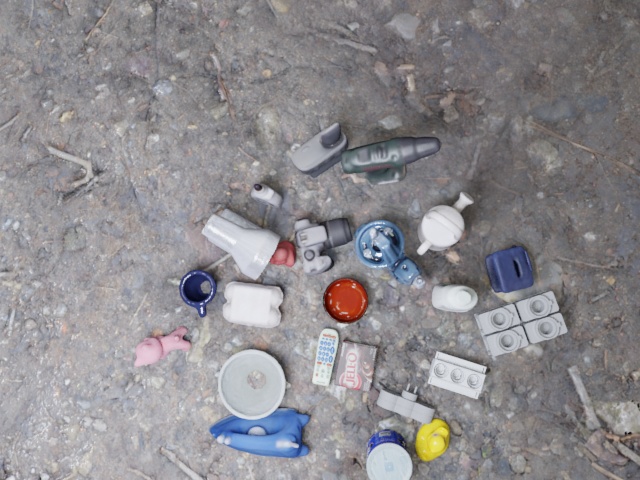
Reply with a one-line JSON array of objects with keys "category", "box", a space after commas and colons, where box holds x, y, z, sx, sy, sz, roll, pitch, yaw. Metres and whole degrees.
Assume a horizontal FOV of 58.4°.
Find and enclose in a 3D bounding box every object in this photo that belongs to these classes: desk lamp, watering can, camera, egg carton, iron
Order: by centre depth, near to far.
[{"category": "watering can", "box": [0.292, -0.039, 1.357, 0.101, 0.194, 0.173, 18, 86, 6]}, {"category": "iron", "box": [-0.157, 0.472, 1.367, 0.258, 0.141, 0.119, 0, 85, 4]}, {"category": "desk lamp", "box": [-0.191, 0.004, 1.377, 0.203, 0.213, 0.118, 30, 87, 6]}, {"category": "camera", "box": [0.013, 0.005, 1.419, 0.136, 0.101, 0.143, -15, 84, 3]}, {"category": "egg carton", "box": [-0.168, 0.163, 1.433, 0.150, 0.069, 0.107, 6, 85, 5]}]

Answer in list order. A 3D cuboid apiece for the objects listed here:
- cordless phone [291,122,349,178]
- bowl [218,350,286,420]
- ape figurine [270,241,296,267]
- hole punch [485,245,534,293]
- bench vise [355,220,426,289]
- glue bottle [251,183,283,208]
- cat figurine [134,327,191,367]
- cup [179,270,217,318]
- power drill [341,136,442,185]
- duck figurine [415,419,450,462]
[{"category": "cordless phone", "box": [-0.003, -0.232, 1.400, 0.147, 0.185, 0.094, -39, 83, 0]}, {"category": "bowl", "box": [-0.162, 0.352, 1.413, 0.167, 0.075, 0.167, 0, 85, 4]}, {"category": "ape figurine", "box": [-0.095, 0.036, 1.428, 0.078, 0.092, 0.076, 43, 89, 7]}, {"category": "hole punch", "box": [0.463, 0.070, 1.386, 0.101, 0.091, 0.109, -15, 84, 3]}, {"category": "bench vise", "box": [0.173, 0.024, 1.346, 0.207, 0.220, 0.121, 26, 87, 6]}, {"category": "glue bottle", "box": [-0.139, -0.116, 1.405, 0.078, 0.173, 0.037, 21, 86, 6]}, {"category": "cat figurine", "box": [-0.397, 0.265, 1.416, 0.128, 0.118, 0.067, -23, 83, 2]}, {"category": "cup", "box": [-0.292, 0.135, 1.432, 0.091, 0.095, 0.118, -13, 84, 3]}, {"category": "power drill", "box": [0.166, -0.193, 1.373, 0.229, 0.208, 0.076, -9, 84, 3]}, {"category": "duck figurine", "box": [0.271, 0.484, 1.364, 0.077, 0.086, 0.104, 33, 88, 7]}]
